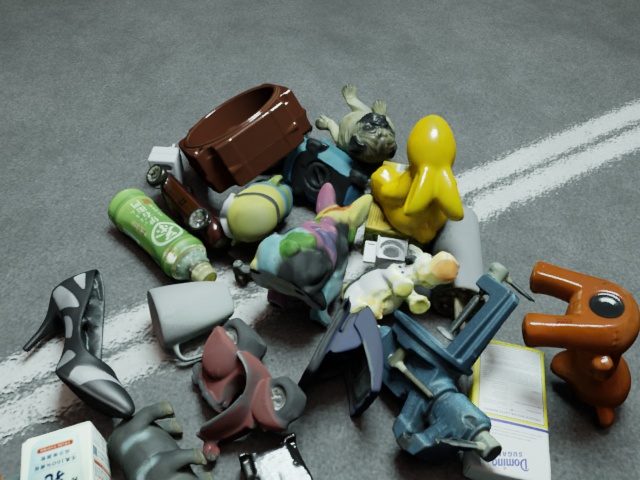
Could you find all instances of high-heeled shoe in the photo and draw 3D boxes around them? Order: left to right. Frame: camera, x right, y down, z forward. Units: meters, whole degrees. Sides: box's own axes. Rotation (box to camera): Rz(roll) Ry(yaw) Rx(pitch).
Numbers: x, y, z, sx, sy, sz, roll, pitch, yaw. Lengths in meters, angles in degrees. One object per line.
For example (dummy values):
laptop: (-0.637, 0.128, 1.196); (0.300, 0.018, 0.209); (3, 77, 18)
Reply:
high-heeled shoe: (-0.281, 0.126, 0.698); (0.249, 0.086, 0.145); (21, 56, 30)

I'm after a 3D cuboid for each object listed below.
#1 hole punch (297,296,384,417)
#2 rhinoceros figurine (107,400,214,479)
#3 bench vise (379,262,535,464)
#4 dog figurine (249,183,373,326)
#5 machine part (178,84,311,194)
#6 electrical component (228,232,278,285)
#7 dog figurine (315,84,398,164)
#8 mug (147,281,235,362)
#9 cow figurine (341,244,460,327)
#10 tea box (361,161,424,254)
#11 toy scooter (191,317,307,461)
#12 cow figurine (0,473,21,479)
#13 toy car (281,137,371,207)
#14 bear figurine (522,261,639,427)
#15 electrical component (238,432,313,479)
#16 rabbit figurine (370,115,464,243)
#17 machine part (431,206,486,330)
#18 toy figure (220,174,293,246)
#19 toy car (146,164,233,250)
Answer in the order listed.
hole punch: (0.036, 0.148, 0.669); (0.092, 0.142, 0.116); (23, 55, 6)
rhinoceros figurine: (-0.174, 0.269, 0.584); (0.112, 0.073, 0.190); (-22, 52, -23)
bench vise: (0.163, 0.136, 0.646); (0.240, 0.128, 0.224); (-52, 29, 2)
dog figurine: (-0.002, -0.002, 0.780); (0.109, 0.191, 0.219); (15, 64, 20)
machine part: (-0.132, -0.180, 0.917); (0.201, 0.087, 0.202); (-37, 32, -9)
electrical component: (-0.098, 0.023, 0.833); (0.102, 0.045, 0.078); (-34, 58, -30)
dog figurine: (0.096, -0.167, 0.937); (0.172, 0.121, 0.191); (18, 26, -33)
mug: (-0.170, 0.105, 0.737); (0.107, 0.080, 0.109); (-16, 70, -25)
cow figurine: (0.110, 0.060, 0.760); (0.167, 0.068, 0.098); (-31, 29, 6)
tea box: (0.133, -0.048, 0.892); (0.098, 0.068, 0.170); (13, 49, 10)
toy scooter: (-0.108, 0.187, 0.660); (0.135, 0.075, 0.184); (-46, 44, -3)
cow figurine: (-0.388, 0.271, 0.527); (0.195, 0.085, 0.127); (-13, 33, 34)
toy car: (0.024, -0.112, 0.929); (0.162, 0.109, 0.103); (30, 27, 14)
bear figurine: (0.319, 0.133, 0.663); (0.132, 0.195, 0.120); (9, 51, 23)
electrical component: (-0.039, 0.283, 0.593); (0.075, 0.047, 0.119); (-19, 51, -18)
rabbit figurine: (0.144, -0.089, 0.769); (0.122, 0.173, 0.162); (5, 43, -4)
machine part: (0.208, 0.029, 0.817); (0.079, 0.079, 0.243); (7, 48, 4)
toy figure: (-0.089, -0.053, 0.844); (0.089, 0.082, 0.180); (-15, 11, 25)
toy car: (-0.213, -0.052, 0.870); (0.202, 0.089, 0.053); (40, 92, 31)
